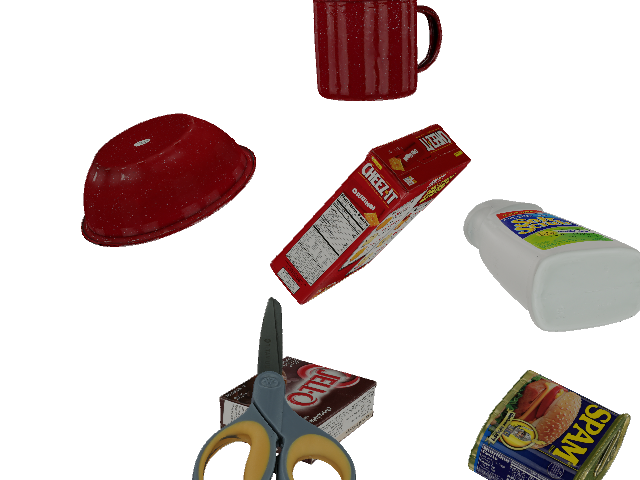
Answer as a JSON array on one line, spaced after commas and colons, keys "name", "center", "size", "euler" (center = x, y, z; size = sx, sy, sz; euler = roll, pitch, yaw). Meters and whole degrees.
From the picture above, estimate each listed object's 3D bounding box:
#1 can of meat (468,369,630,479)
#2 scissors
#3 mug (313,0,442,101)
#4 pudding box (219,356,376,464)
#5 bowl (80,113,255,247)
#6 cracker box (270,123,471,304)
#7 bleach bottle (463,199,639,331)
[{"name": "can of meat", "center": [0.171, 0.153, 0.802], "size": [0.084, 0.057, 0.101], "euler": [26, 41, 26]}, {"name": "scissors", "center": [-0.013, 0.096, 0.624], "size": [0.096, 0.016, 0.201], "euler": [12, 32, 10]}, {"name": "mug", "center": [0.047, -0.159, 0.863], "size": [0.117, 0.081, 0.093], "euler": [-11, 18, -28]}, {"name": "pudding box", "center": [-0.017, 0.138, 0.887], "size": [0.090, 0.039, 0.113], "euler": [11, 20, 27]}, {"name": "bowl", "center": [-0.139, -0.061, 0.902], "size": [0.162, 0.055, 0.162], "euler": [-17, 28, 10]}, {"name": "cracker box", "center": [0.056, -0.033, 1.257], "size": [0.214, 0.072, 0.163], "euler": [-48, -12, 35]}, {"name": "bleach bottle", "center": [0.184, 0.008, 0.953], "size": [0.102, 0.068, 0.251], "euler": [-6, 16, -13]}]
